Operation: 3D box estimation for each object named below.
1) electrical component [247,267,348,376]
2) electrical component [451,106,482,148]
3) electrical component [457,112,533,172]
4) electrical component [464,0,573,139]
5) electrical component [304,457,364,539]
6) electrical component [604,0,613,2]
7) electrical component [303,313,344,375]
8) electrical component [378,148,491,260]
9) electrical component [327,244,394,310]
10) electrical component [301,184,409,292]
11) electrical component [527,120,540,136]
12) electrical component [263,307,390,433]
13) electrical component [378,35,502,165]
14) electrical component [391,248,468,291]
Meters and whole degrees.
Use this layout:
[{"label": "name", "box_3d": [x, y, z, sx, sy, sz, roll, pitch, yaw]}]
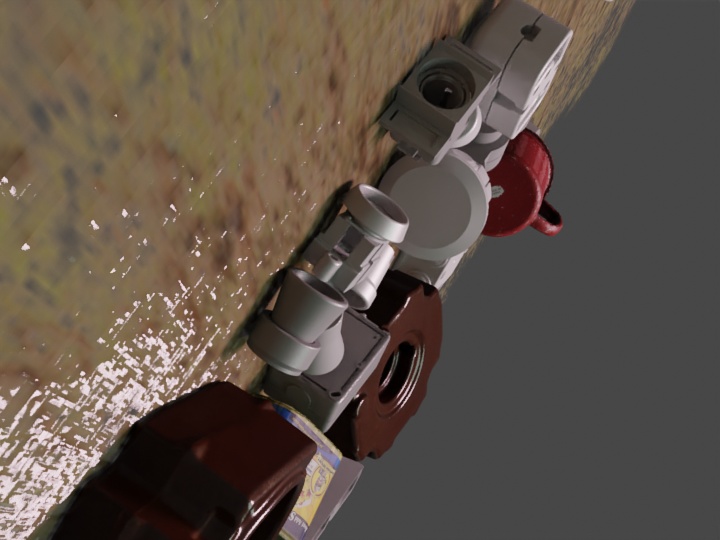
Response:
[{"label": "electrical component", "box_3d": [-0.040, 0.033, 0.679, 0.055, 0.045, 0.045, -57, 171, 9]}, {"label": "electrical component", "box_3d": [0.066, -0.107, 0.763, 0.040, 0.040, 0.078, -57, 172, 5]}, {"label": "electrical component", "box_3d": [0.095, -0.115, 0.848, 0.138, 0.052, 0.073, -53, 171, -22]}, {"label": "electrical component", "box_3d": [0.105, -0.145, 0.768, 0.053, 0.059, 0.095, -53, 170, -21]}, {"label": "electrical component", "box_3d": [-0.077, 0.232, 1.045, 0.150, 0.089, 0.061, -50, 169, -34]}, {"label": "electrical component", "box_3d": [0.157, -0.225, 0.708, 0.113, 0.078, 0.057, -42, 160, -58]}, {"label": "electrical component", "box_3d": [-0.031, 0.043, 0.778, 0.044, 0.044, 0.065, -51, 165, -28]}, {"label": "electrical component", "box_3d": [0.056, -0.051, 0.784, 0.080, 0.080, 0.051, -60, 175, 22]}, {"label": "electrical component", "box_3d": [0.000, 0.000, 0.797, 0.046, 0.040, 0.040, -59, 173, -21]}, {"label": "electrical component", "box_3d": [-0.001, -0.022, 0.695, 0.055, 0.048, 0.066, -51, 173, 19]}, {"label": "electrical component", "box_3d": [0.139, -0.108, 1.077, 0.108, 0.060, 0.108, -54, 171, -13]}, {"label": "electrical component", "box_3d": [-0.024, 0.071, 0.846, 0.096, 0.062, 0.061, -50, 169, -37]}, {"label": "electrical component", "box_3d": [0.049, -0.103, 0.681, 0.081, 0.042, 0.063, -52, 174, -23]}, {"label": "electrical component", "box_3d": [0.079, -0.021, 1.106, 0.100, 0.048, 0.099, -44, 165, -55]}]
